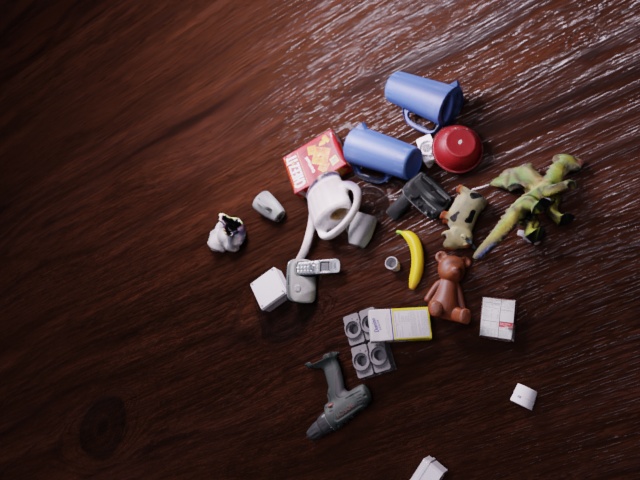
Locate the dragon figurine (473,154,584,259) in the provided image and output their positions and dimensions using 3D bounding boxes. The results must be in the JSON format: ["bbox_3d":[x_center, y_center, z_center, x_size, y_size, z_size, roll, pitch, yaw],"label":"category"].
[{"bbox_3d":[0.569,-0.118,1.456,0.409,0.120,0.248,-29,33,7],"label":"dragon figurine"}]

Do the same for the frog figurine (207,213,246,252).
[{"bbox_3d":[-0.343,-0.007,1.893,0.139,0.124,0.156,49,134,22],"label":"frog figurine"}]

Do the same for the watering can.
[{"bbox_3d":[0.005,-0.087,1.722,0.342,0.103,0.229,-42,46,29],"label":"watering can"}]
